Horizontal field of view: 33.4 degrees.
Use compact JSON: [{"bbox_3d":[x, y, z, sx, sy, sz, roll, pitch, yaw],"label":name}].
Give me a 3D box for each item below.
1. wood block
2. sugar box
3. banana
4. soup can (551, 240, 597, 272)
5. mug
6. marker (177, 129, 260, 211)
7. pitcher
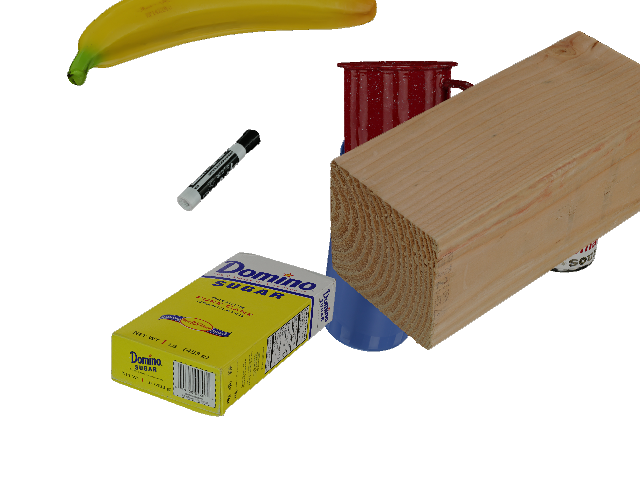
[{"bbox_3d":[0.113,-0.036,0.646,0.205,0.090,0.091,-30,50,-27],"label":"wood block"},{"bbox_3d":[-0.067,0.064,0.801,0.093,0.048,0.176,16,28,22],"label":"sugar box"},{"bbox_3d":[-0.066,-0.135,0.660,0.197,0.070,0.037,-17,-35,-16],"label":"banana"},{"bbox_3d":[0.216,-0.031,0.945,0.068,0.102,0.068,0,33,0],"label":"soup can"},{"bbox_3d":[0.070,-0.095,0.819,0.117,0.081,0.093,6,13,28],"label":"mug"},{"bbox_3d":[-0.100,-0.073,1.071,0.020,0.020,0.121,0,39,44],"label":"marker"},{"bbox_3d":[0.072,0.011,1.168,0.145,0.243,0.149,26,41,19],"label":"pitcher"}]
